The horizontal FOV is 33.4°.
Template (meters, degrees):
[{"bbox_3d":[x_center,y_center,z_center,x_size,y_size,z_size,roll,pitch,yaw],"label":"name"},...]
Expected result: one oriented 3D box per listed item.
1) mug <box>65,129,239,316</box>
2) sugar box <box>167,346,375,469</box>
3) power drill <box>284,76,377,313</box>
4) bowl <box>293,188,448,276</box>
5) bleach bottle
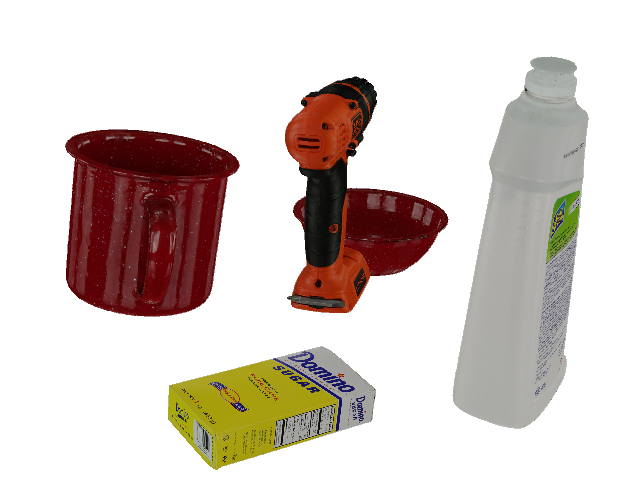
[{"bbox_3d":[-0.092,-0.006,0.575,0.093,0.081,0.117,3,19,-19],"label":"mug"},{"bbox_3d":[-0.045,0.154,1.009,0.175,0.048,0.093,-14,31,-31],"label":"sugar box"},{"bbox_3d":[0.013,-0.044,0.940,0.057,0.188,0.184,4,20,16],"label":"power drill"},{"bbox_3d":[0.051,-0.005,1.115,0.162,0.055,0.162,3,20,-1],"label":"bowl"},{"bbox_3d":[0.140,-0.001,0.714,0.068,0.251,0.102,17,32,23],"label":"bleach bottle"}]
